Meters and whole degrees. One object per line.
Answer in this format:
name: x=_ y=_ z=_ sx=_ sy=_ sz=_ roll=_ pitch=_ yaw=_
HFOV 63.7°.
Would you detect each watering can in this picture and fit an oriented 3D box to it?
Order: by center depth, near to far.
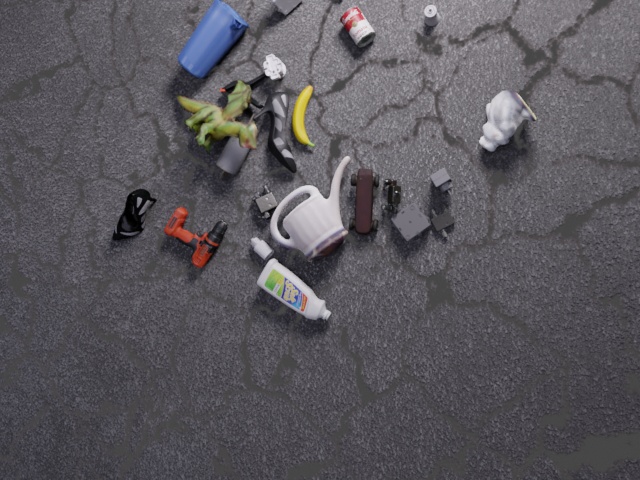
watering can: x=0.005 y=-0.079 z=1.580 sx=0.345 sy=0.104 sz=0.226 roll=-38 pitch=81 yaw=14

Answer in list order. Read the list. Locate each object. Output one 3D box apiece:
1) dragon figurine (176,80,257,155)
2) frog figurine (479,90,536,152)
dragon figurine: x=-0.317 y=-0.416 z=1.655 sx=0.242 sy=0.120 sz=0.418 roll=-35 pitch=59 yaw=5
frog figurine: x=0.500 y=-0.332 z=1.431 sx=0.157 sy=0.121 sz=0.140 roll=-36 pitch=48 yaw=23
